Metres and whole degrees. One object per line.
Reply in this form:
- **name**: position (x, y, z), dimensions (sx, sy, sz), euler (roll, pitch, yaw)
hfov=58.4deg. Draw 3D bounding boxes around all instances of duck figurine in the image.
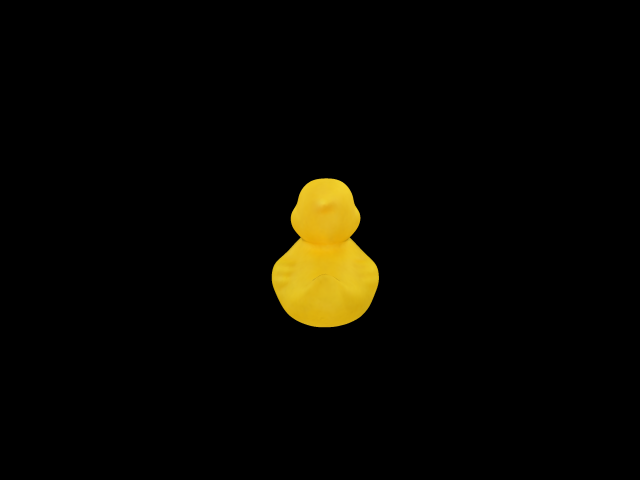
- **duck figurine**: position (0.004, 0.001, 0.400), dimensions (0.077, 0.086, 0.104), euler (0, 32, 0)
